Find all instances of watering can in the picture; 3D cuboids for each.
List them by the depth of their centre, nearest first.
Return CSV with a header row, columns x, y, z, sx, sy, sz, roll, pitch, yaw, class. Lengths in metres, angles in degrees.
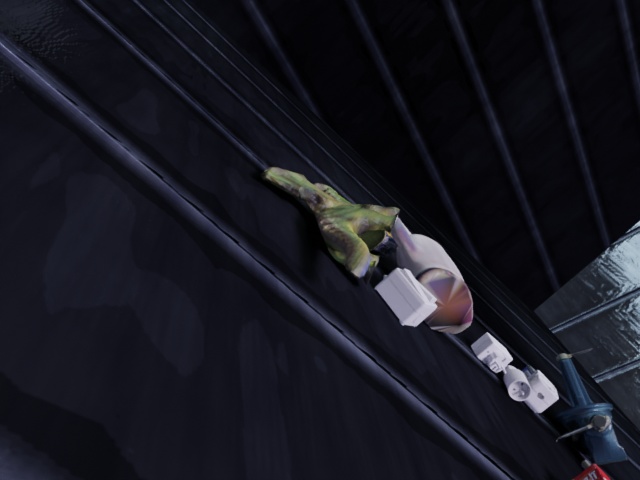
x,y,z,sx,sy,sz,roll,pitch,yaw,class
0.240,0.100,1.027,0.343,0.103,0.229,50,13,-25,watering can

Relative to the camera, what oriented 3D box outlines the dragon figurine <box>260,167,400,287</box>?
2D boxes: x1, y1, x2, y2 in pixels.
x,y,z,sx,sy,sz,roll,pitch,yaw,class
0.003,-0.042,0.840,0.243,0.121,0.412,29,10,9,dragon figurine
